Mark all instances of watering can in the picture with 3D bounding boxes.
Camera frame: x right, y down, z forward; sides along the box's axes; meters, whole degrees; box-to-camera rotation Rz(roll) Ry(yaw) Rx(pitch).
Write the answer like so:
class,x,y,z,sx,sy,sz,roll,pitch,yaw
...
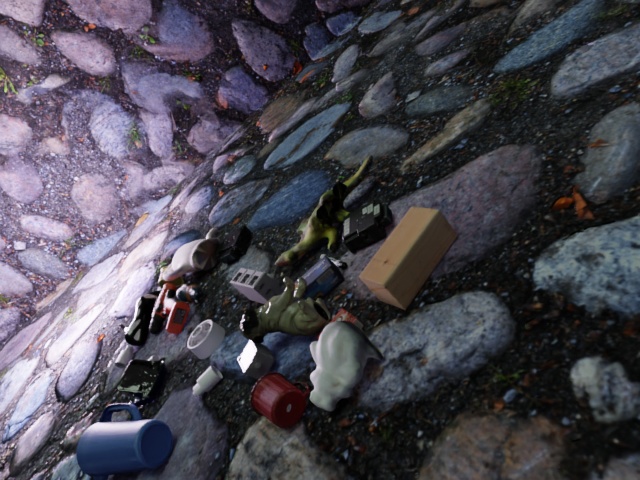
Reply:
class,x,y,z,sx,sy,sz,roll,pitch,yaw
watering can,-0.453,0.037,1.969,0.223,0.102,0.355,-12,28,40

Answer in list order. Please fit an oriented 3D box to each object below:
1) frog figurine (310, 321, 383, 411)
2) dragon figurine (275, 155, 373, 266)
class,x,y,z,sx,sy,sz,roll,pitch,yaw
frog figurine,0.027,0.241,1.005,0.161,0.120,0.139,-40,43,-21
dragon figurine,0.005,-0.077,1.529,0.241,0.121,0.417,-14,36,57
